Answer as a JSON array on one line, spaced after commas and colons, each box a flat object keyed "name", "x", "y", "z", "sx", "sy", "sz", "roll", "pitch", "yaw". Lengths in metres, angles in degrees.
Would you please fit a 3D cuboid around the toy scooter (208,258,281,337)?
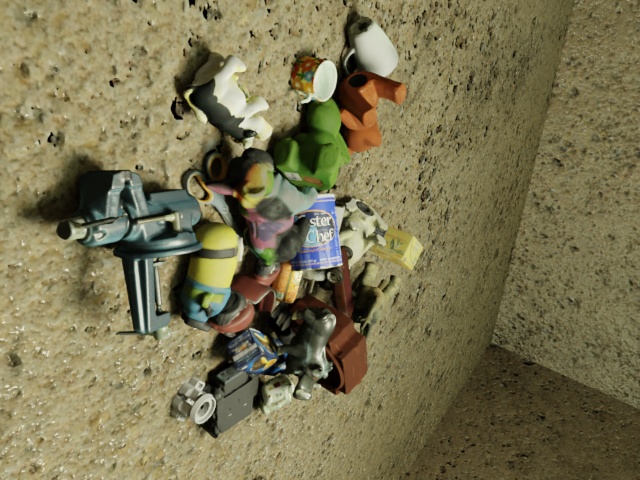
[{"name": "toy scooter", "x": -0.137, "y": 0.119, "z": 1.021, "sx": 0.184, "sy": 0.075, "sz": 0.135, "roll": -47, "pitch": 155, "yaw": -31}]

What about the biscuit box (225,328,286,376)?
[{"name": "biscuit box", "x": -0.117, "y": 0.233, "z": 1.094, "sx": 0.063, "sy": 0.059, "sz": 0.202, "roll": -35, "pitch": 157, "yaw": 4}]

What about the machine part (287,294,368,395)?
[{"name": "machine part", "x": 0.003, "y": 0.236, "z": 1.195, "sx": 0.087, "sy": 0.202, "sz": 0.200, "roll": -39, "pitch": 141, "yaw": -31}]

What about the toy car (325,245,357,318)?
[{"name": "toy car", "x": 0.044, "y": 0.100, "z": 1.169, "sx": 0.089, "sy": 0.053, "sz": 0.201, "roll": -61, "pitch": 152, "yaw": -42}]

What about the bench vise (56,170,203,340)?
[{"name": "bench vise", "x": -0.240, "y": 0.025, "z": 0.721, "sx": 0.223, "sy": 0.129, "sz": 0.240, "roll": -30, "pitch": 119, "yaw": -71}]

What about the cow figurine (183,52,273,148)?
[{"name": "cow figurine", "x": -0.134, "y": -0.192, "z": 0.815, "sx": 0.098, "sy": 0.068, "sz": 0.167, "roll": -52, "pitch": 144, "yaw": -14}]

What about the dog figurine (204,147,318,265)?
[{"name": "dog figurine", "x": -0.103, "y": -0.051, "z": 0.900, "sx": 0.219, "sy": 0.109, "sz": 0.191, "roll": 4, "pitch": 102, "yaw": -66}]

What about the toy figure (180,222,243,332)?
[{"name": "toy figure", "x": -0.185, "y": 0.059, "z": 0.893, "sx": 0.089, "sy": 0.082, "sz": 0.180, "roll": 12, "pitch": 102, "yaw": -61}]

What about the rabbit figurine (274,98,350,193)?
[{"name": "rabbit figurine", "x": 0.007, "y": -0.183, "z": 1.013, "sx": 0.159, "sy": 0.121, "sz": 0.170, "roll": 41, "pitch": 59, "yaw": -63}]

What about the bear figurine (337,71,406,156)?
[{"name": "bear figurine", "x": 0.096, "y": -0.238, "z": 1.090, "sx": 0.120, "sy": 0.132, "sz": 0.195, "roll": -38, "pitch": 146, "yaw": -17}]

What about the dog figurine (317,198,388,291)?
[{"name": "dog figurine", "x": 0.055, "y": 0.010, "z": 1.267, "sx": 0.190, "sy": 0.121, "sz": 0.172, "roll": -49, "pitch": -168, "yaw": 32}]

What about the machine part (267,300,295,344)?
[{"name": "machine part", "x": -0.079, "y": 0.176, "z": 1.115, "sx": 0.039, "sy": 0.084, "sz": 0.138, "roll": -28, "pitch": 157, "yaw": -17}]

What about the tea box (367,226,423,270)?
[{"name": "tea box", "x": 0.156, "y": 0.004, "z": 1.319, "sx": 0.068, "sy": 0.170, "sz": 0.098, "roll": -64, "pitch": 152, "yaw": -6}]

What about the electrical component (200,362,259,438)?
[{"name": "electrical component", "x": -0.184, "y": 0.314, "z": 1.085, "sx": 0.115, "sy": 0.058, "sz": 0.134, "roll": -28, "pitch": 134, "yaw": -45}]

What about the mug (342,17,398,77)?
[{"name": "mug", "x": 0.089, "y": -0.375, "z": 1.059, "sx": 0.109, "sy": 0.081, "sz": 0.107, "roll": -30, "pitch": 141, "yaw": 7}]

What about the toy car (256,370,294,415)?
[{"name": "toy car", "x": -0.099, "y": 0.341, "z": 1.186, "sx": 0.073, "sy": 0.056, "sz": 0.201, "roll": -24, "pitch": 157, "yaw": -19}]

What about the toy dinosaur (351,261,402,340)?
[{"name": "toy dinosaur", "x": 0.122, "y": 0.163, "z": 1.348, "sx": 0.198, "sy": 0.105, "sz": 0.471, "roll": -64, "pitch": 172, "yaw": -8}]

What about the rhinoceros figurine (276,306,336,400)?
[{"name": "rhinoceros figurine", "x": -0.020, "y": 0.221, "z": 1.062, "sx": 0.073, "sy": 0.112, "sz": 0.190, "roll": -5, "pitch": 113, "yaw": -69}]

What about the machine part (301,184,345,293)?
[{"name": "machine part", "x": -0.002, "y": -0.003, "z": 1.152, "sx": 0.079, "sy": 0.079, "sz": 0.243, "roll": -10, "pitch": 117, "yaw": -56}]
